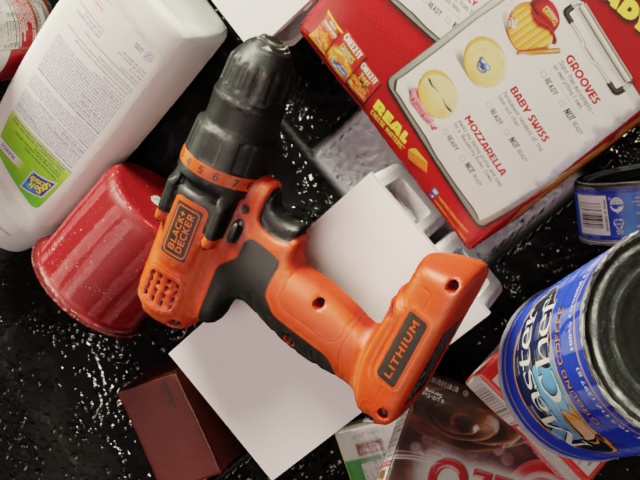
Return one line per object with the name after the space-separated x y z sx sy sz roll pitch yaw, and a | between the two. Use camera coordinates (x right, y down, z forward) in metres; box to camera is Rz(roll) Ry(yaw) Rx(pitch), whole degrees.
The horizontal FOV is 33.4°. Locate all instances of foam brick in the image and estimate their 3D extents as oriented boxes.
-0.093 0.124 0.737 0.053 0.051 0.078 -21 95 24 | foam brick

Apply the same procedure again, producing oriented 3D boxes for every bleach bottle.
-0.174 -0.081 0.715 0.102 0.068 0.251 49 117 5 | bleach bottle

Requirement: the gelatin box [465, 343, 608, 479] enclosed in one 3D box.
0.142 0.088 0.624 0.089 0.073 0.030 45 159 5 | gelatin box

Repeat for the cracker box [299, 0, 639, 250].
0.105 -0.119 0.544 0.164 0.071 0.214 53 138 8 | cracker box

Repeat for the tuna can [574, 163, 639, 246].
0.181 -0.022 0.573 0.086 0.086 0.034 -6 99 23 | tuna can

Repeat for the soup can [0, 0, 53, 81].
-0.229 -0.136 0.700 0.069 0.102 0.068 5 105 20 | soup can

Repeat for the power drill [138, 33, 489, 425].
-0.004 0.001 0.601 0.188 0.057 0.185 32 115 18 | power drill

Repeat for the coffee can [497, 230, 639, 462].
0.158 0.057 0.539 0.102 0.140 0.103 1 76 -6 | coffee can

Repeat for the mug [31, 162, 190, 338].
-0.119 0.011 0.704 0.117 0.093 0.082 40 110 -9 | mug

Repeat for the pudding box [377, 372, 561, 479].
0.094 0.140 0.635 0.113 0.039 0.090 21 68 1 | pudding box
